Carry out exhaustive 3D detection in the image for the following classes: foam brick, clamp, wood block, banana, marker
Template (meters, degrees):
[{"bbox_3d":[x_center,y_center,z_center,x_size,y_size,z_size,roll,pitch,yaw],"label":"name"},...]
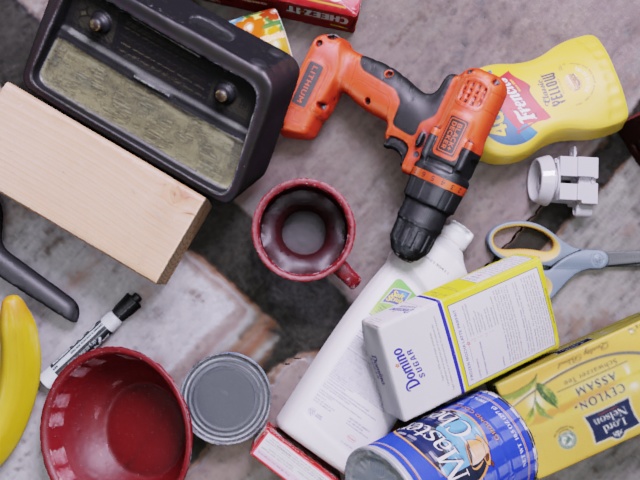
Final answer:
[{"bbox_3d":[0.324,-0.103,1.002,0.051,0.078,0.053,-31,88,-4],"label":"foam brick"},{"bbox_3d":[-0.325,0.011,1.005,0.164,0.036,0.210,-13,91,-3],"label":"clamp"},{"bbox_3d":[-0.212,-0.050,0.984,0.206,0.090,0.091,30,87,0],"label":"wood block"},{"bbox_3d":[-0.295,0.147,0.984,0.037,0.069,0.198,29,96,43],"label":"banana"},{"bbox_3d":[-0.216,0.094,1.011,0.121,0.020,0.020,-43,89,-3],"label":"marker"}]

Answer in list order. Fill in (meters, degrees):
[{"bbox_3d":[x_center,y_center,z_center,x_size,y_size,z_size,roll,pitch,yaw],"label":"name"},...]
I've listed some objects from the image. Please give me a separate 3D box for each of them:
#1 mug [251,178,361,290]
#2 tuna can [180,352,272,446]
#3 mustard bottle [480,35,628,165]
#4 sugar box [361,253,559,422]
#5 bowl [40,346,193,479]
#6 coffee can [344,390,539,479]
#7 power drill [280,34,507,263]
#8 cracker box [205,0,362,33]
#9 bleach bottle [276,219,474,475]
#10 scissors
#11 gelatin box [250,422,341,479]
[{"bbox_3d":[-0.006,0.001,0.988,0.117,0.081,0.093,42,87,2],"label":"mug"},{"bbox_3d":[-0.088,0.148,1.003,0.086,0.034,0.086,0,87,-1],"label":"tuna can"},{"bbox_3d":[0.184,-0.123,1.009,0.191,0.058,0.096,-17,75,-1],"label":"mustard bottle"},{"bbox_3d":[0.128,0.085,0.963,0.176,0.048,0.093,-20,103,-19],"label":"sugar box"},{"bbox_3d":[-0.174,0.177,0.974,0.162,0.055,0.162,-1,87,24],"label":"bowl"},{"bbox_3d":[0.107,0.205,0.941,0.140,0.103,0.103,-20,87,-33],"label":"coffee can"},{"bbox_3d":[0.056,-0.094,0.979,0.188,0.057,0.184,27,94,18],"label":"power drill"},{"bbox_3d":[-0.022,-0.323,1.010,0.164,0.072,0.214,12,87,0],"label":"cracker box"},{"bbox_3d":[0.068,0.094,0.996,0.102,0.068,0.251,36,84,-6],"label":"bleach bottle"},{"bbox_3d":[0.254,0.036,1.024,0.201,0.016,0.096,15,89,0],"label":"scissors"},{"bbox_3d":[-0.021,0.207,0.982,0.089,0.073,0.030,36,86,1],"label":"gelatin box"}]
